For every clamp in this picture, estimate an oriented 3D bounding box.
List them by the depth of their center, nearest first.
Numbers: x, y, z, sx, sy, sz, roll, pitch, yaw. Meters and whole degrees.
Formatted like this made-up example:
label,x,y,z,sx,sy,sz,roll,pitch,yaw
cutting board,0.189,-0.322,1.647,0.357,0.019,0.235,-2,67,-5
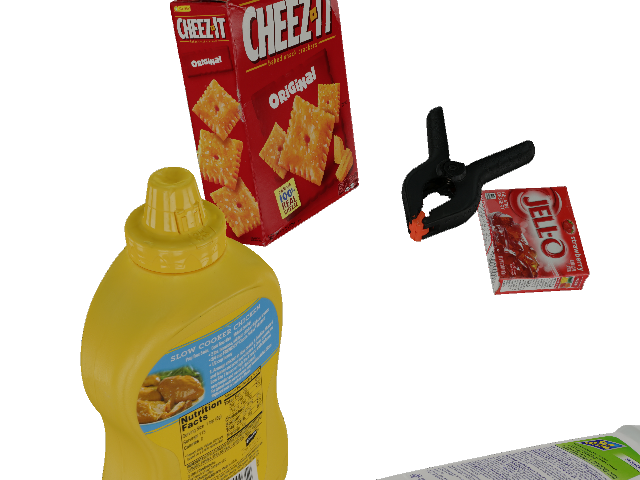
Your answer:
label,x,y,z,sx,sy,sz,roll,pitch,yaw
clamp,0.128,-0.071,1.090,0.120,0.039,0.171,28,54,28

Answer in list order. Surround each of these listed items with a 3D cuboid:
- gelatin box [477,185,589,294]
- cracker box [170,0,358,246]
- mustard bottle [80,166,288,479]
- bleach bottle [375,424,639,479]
label,x,y,z,sx,sy,sz,roll,pitch,yaw
gelatin box,0.172,-0.002,0.868,0.073,0.089,0.030,-3,-33,-4
cracker box,-0.041,-0.123,0.957,0.072,0.214,0.163,7,25,33
mustard bottle,-0.058,0.054,0.470,0.096,0.192,0.058,-28,44,-35
bleach bottle,0.153,0.157,0.624,0.250,0.068,0.103,-8,20,-24
